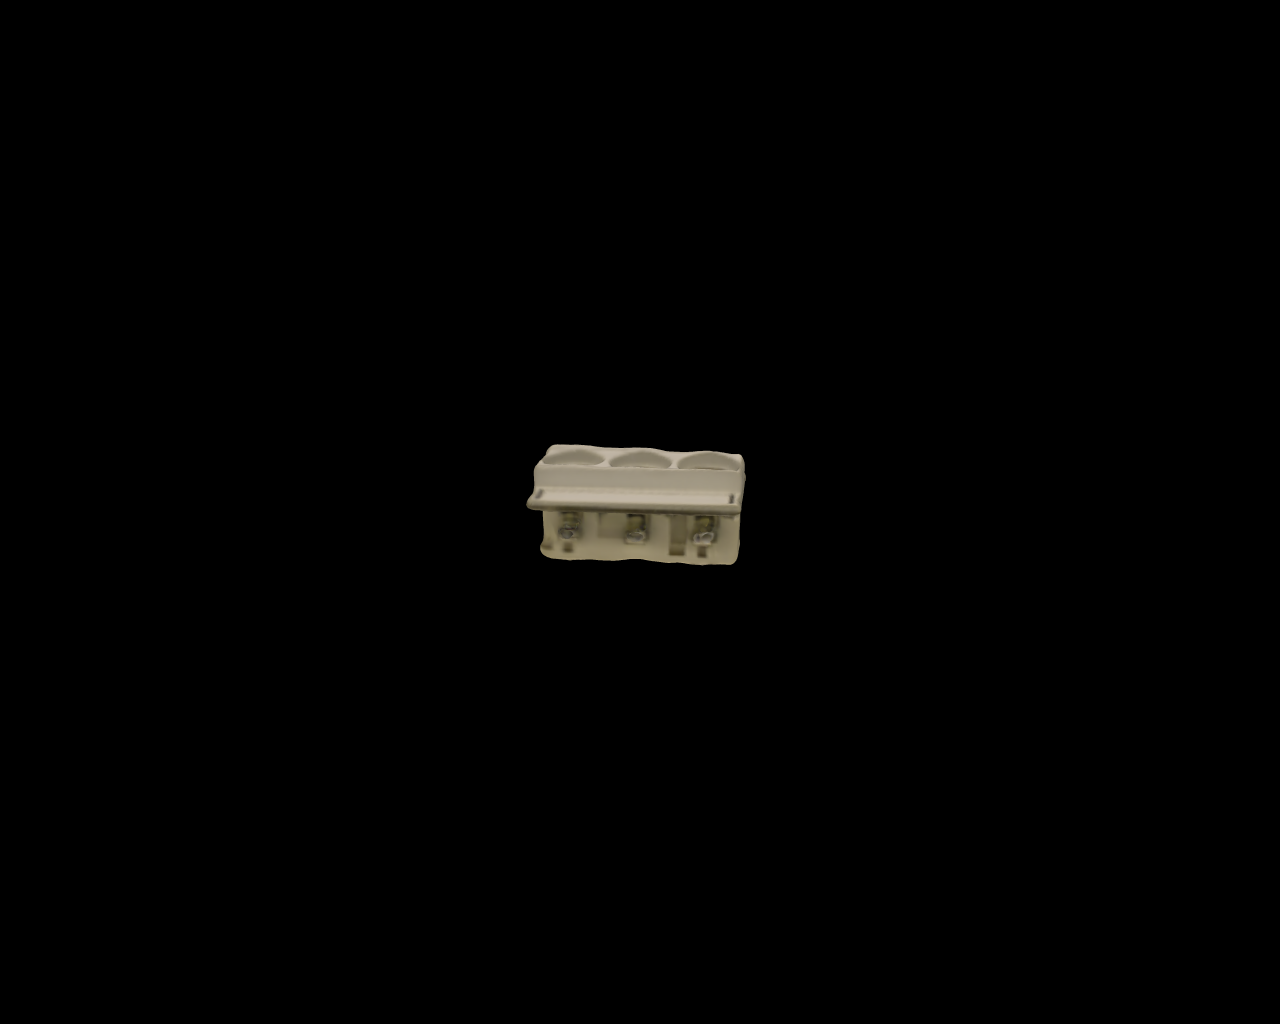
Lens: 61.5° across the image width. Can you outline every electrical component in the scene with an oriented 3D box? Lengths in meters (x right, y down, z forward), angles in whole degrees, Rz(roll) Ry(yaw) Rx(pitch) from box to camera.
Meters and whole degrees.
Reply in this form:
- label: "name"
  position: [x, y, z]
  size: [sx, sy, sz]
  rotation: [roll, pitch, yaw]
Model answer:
- label: "electrical component"
  position: [0.001, -0.003, 0.650]
  size: [0.121, 0.063, 0.079]
  rotation: [3, 20, 7]
